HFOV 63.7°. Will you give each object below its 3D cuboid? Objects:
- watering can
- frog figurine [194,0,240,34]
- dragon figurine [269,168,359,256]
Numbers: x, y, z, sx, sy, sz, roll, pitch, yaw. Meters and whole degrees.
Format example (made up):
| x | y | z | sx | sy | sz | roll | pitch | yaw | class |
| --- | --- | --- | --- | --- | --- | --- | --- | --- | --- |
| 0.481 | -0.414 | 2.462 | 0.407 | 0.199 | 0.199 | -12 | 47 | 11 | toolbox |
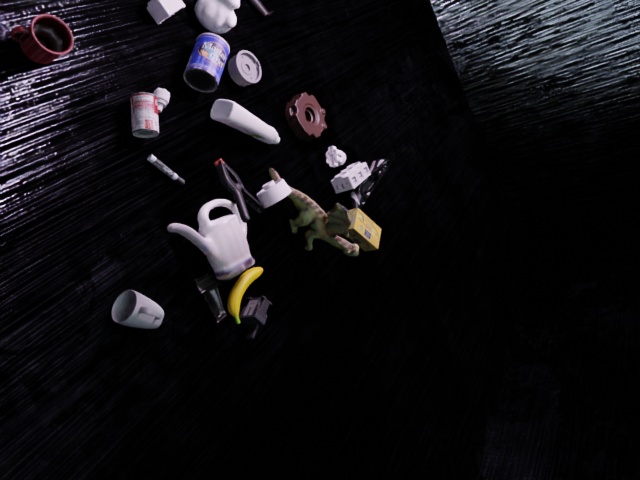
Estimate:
| x | y | z | sx | sy | sz | roll | pitch | yaw | class |
| --- | --- | --- | --- | --- | --- | --- | --- | --- | --- |
| -0.284 | 0.008 | 1.409 | 0.223 | 0.103 | 0.352 | 70 | 23 | -7 | watering can |
| -0.301 | -0.713 | 1.574 | 0.135 | 0.158 | 0.125 | 58 | 45 | -23 | frog figurine |
| 0.005 | -0.086 | 1.709 | 0.404 | 0.242 | 0.125 | 56 | 48 | -27 | dragon figurine |
